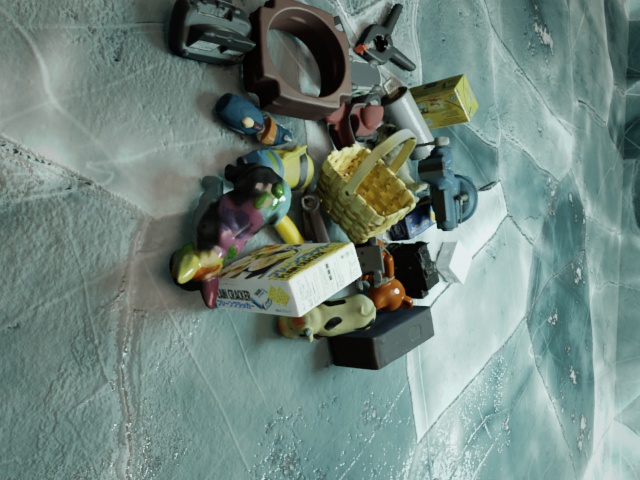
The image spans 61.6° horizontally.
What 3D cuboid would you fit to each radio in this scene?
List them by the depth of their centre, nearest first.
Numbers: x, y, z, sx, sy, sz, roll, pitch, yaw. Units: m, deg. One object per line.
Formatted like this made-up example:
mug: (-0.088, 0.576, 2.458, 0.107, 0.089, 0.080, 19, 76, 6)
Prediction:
radio: (0.141, 0.206, 1.170, 0.229, 0.131, 0.073, -19, 101, -44)

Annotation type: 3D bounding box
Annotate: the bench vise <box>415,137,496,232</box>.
bench vise: (0.318, -0.134, 1.293, 0.240, 0.129, 0.223, -5, 79, -51)

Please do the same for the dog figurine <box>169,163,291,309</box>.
dog figurine: (-0.150, -0.005, 0.860, 0.108, 0.192, 0.219, 50, 40, -40)

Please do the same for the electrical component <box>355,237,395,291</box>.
electrical component: (0.099, 0.046, 1.036, 0.045, 0.078, 0.102, 61, 16, -61)

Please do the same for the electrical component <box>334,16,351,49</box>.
electrical component: (0.029, -0.432, 1.146, 0.119, 0.048, 0.074, -37, 115, -38)

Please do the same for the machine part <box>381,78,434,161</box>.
machine part: (0.215, -0.281, 1.306, 0.243, 0.079, 0.079, 54, 54, -31)

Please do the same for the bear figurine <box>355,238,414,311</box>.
bear figurine: (0.111, 0.094, 1.160, 0.132, 0.120, 0.195, -41, 122, -35)

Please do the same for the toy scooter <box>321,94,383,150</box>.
toy scooter: (0.072, -0.245, 1.161, 0.184, 0.075, 0.135, -13, 97, -42)

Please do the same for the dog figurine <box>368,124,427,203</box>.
dog figurine: (0.133, -0.162, 1.226, 0.172, 0.121, 0.190, -17, 71, -22)

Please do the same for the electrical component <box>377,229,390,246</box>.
electrical component: (0.129, -0.023, 1.245, 0.094, 0.021, 0.063, 25, 70, -41)

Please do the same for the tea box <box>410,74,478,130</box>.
tea box: (0.286, -0.330, 1.314, 0.098, 0.170, 0.068, 55, 53, -31)

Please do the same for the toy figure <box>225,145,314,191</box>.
toy figure: (-0.088, -0.126, 0.991, 0.180, 0.082, 0.089, -22, 115, -48)

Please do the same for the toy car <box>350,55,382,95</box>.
toy car: (0.080, -0.356, 1.174, 0.201, 0.056, 0.073, -20, 103, -55)

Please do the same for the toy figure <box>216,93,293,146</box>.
toy figure: (-0.116, -0.211, 0.978, 0.154, 0.058, 0.064, 27, 50, -39)

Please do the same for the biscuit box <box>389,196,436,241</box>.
biscuit box: (0.249, -0.059, 1.341, 0.203, 0.063, 0.059, -30, 107, -43)

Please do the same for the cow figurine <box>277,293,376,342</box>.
cow figurine: (0.014, 0.152, 1.038, 0.195, 0.127, 0.085, -9, 74, -11)

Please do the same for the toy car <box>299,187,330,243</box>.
toy car: (-0.002, -0.003, 1.050, 0.089, 0.053, 0.202, 32, 39, -84)

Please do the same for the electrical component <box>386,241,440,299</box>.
electrical component: (0.214, 0.072, 1.262, 0.058, 0.115, 0.134, -27, 106, -41)

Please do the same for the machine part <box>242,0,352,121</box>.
machine part: (-0.044, -0.335, 1.012, 0.201, 0.087, 0.201, 2, 80, -36)

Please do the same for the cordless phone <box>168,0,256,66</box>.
cordless phone: (-0.193, -0.397, 0.910, 0.146, 0.089, 0.184, -7, 81, -46)
